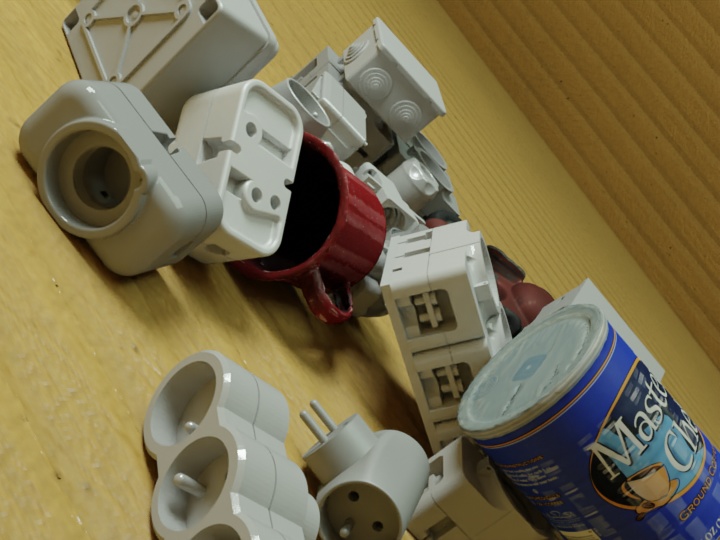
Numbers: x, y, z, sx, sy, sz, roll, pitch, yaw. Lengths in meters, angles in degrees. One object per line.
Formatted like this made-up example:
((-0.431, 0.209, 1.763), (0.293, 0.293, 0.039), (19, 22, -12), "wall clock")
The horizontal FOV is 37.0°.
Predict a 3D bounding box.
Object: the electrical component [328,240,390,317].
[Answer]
((0.000, 0.000, 0.751), (0.057, 0.058, 0.078), (28, 28, -46), "electrical component")

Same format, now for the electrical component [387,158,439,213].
((0.038, -0.069, 0.983), (0.043, 0.062, 0.043), (45, 18, -19), "electrical component")

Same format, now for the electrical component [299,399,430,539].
((-0.003, 0.101, 0.552), (0.079, 0.044, 0.077), (51, 17, 0), "electrical component")

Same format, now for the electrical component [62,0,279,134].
((-0.118, -0.143, 0.655), (0.056, 0.109, 0.108), (26, 30, -50), "electrical component")

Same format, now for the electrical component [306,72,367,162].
((-0.036, -0.118, 0.894), (0.061, 0.062, 0.096), (45, 18, -20), "electrical component")

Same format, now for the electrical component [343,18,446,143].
((0.029, -0.172, 0.983), (0.100, 0.048, 0.099), (44, 18, -22), "electrical component")

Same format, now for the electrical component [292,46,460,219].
((0.017, -0.122, 1.041), (0.186, 0.060, 0.105), (44, 18, -22), "electrical component")

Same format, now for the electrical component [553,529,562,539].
((0.195, 0.199, 0.833), (0.061, 0.061, 0.096), (53, 17, 6), "electrical component")

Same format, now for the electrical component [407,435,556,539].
((0.074, 0.148, 0.635), (0.089, 0.056, 0.050), (47, 17, -13), "electrical component")

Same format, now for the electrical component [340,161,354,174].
((-0.017, -0.052, 0.844), (0.040, 0.040, 0.078), (37, 22, -39), "electrical component")

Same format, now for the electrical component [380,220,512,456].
((0.067, 0.053, 0.702), (0.089, 0.062, 0.150), (-74, 148, -68), "electrical component")

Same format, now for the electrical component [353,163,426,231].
((0.013, -0.055, 0.926), (0.081, 0.042, 0.063), (37, 18, -40), "electrical component")

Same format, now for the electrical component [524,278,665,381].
((0.168, 0.102, 0.867), (0.105, 0.060, 0.186), (50, 39, -4), "electrical component")

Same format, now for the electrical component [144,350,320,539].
((-0.042, 0.101, 0.440), (0.074, 0.052, 0.138), (38, 21, -36), "electrical component")

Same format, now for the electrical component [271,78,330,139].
((-0.070, -0.091, 0.724), (0.044, 0.077, 0.079), (56, 18, 16), "electrical component")

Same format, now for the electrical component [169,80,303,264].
((-0.077, -0.054, 0.611), (0.054, 0.059, 0.095), (33, 59, -46), "electrical component")

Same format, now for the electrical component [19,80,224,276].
((-0.121, -0.047, 0.538), (0.095, 0.054, 0.059), (52, 17, 4), "electrical component")
